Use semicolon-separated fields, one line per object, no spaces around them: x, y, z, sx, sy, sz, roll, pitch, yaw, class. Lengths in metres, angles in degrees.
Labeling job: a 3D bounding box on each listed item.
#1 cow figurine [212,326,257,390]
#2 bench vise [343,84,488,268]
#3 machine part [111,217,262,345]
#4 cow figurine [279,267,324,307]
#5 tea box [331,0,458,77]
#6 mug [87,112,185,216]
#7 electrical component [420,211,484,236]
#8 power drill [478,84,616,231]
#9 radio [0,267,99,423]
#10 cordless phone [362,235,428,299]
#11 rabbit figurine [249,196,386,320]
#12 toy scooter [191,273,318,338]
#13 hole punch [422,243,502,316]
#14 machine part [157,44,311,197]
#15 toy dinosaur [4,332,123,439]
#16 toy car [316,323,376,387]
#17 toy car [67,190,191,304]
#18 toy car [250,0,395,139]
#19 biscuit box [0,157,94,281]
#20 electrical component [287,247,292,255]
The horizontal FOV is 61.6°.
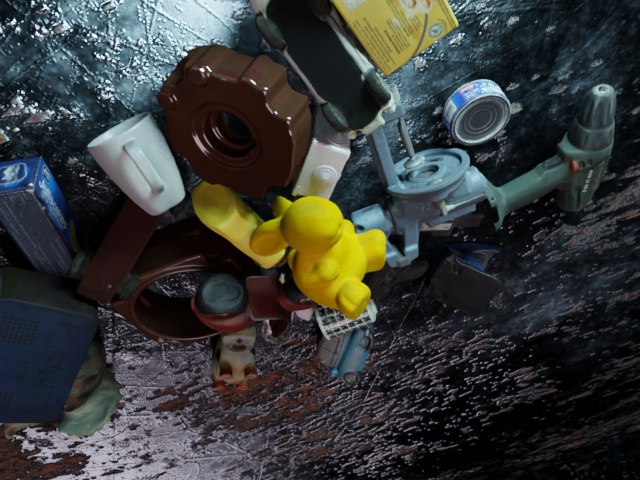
-0.152;0.190;0.971;0.085;0.127;0.194;0;151;-17;cow figurine
0.106;-0.088;0.734;0.224;0.129;0.240;-16;120;14;bench vise
-0.200;0.072;0.833;0.201;0.087;0.201;-21;138;6;machine part
-0.016;0.040;0.874;0.098;0.068;0.167;2;136;-9;cow figurine
0.059;-0.265;0.548;0.098;0.068;0.169;-30;139;18;tea box
-0.200;-0.082;0.621;0.081;0.110;0.107;-38;121;-17;mug
0.196;-0.045;0.855;0.119;0.048;0.074;-6;139;-12;electrical component
0.336;-0.110;0.813;0.207;0.086;0.231;-28;141;3;power drill
-0.400;0.153;0.743;0.131;0.073;0.229;15;119;-32;radio
0.131;0.037;0.916;0.184;0.089;0.146;-1;142;-32;cordless phone
-0.001;-0.002;0.667;0.122;0.163;0.173;-57;156;-16;rabbit figurine
-0.092;0.101;0.780;0.184;0.075;0.135;-3;149;-13;toy scooter
0.260;0.060;0.981;0.116;0.092;0.142;22;137;2;hole punch
-0.096;-0.128;0.607;0.180;0.056;0.179;14;138;13;machine part
-0.426;0.206;0.896;0.192;0.131;0.404;-4;135;-32;toy dinosaur
0.045;0.203;1.050;0.103;0.109;0.161;12;126;-5;toy car
-0.252;-0.010;0.705;0.089;0.053;0.202;28;99;-26;toy car
0.006;-0.198;0.581;0.073;0.056;0.201;-32;117;20;toy car
-0.358;-0.013;0.705;0.063;0.059;0.202;-10;140;-6;biscuit box
-0.038;0.004;0.798;0.021;0.094;0.063;-9;136;1;electrical component
